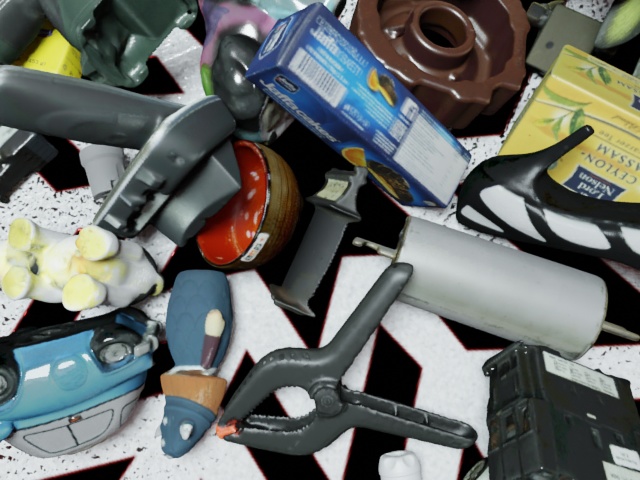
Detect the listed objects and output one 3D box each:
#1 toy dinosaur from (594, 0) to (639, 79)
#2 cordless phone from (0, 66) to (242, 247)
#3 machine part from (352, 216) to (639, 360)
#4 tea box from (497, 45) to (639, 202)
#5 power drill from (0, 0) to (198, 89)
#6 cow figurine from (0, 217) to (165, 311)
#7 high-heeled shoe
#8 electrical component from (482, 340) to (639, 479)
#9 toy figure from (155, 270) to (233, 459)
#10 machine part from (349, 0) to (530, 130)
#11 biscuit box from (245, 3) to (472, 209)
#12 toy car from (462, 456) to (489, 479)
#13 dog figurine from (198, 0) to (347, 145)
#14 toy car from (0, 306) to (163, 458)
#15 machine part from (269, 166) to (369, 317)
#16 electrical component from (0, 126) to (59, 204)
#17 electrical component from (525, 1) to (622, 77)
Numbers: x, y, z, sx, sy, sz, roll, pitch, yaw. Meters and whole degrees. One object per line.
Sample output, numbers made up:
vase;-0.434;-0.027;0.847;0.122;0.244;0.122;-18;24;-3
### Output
toy dinosaur;0.331;-0.234;0.463;0.471;0.105;0.198;17;88;-17
cordless phone;-0.169;-0.062;0.421;0.184;0.146;0.089;7;57;-42
machine part;0.144;0.040;0.460;0.243;0.079;0.079;18;78;7
tea box;0.258;-0.081;0.467;0.170;0.098;0.068;29;50;9
power drill;-0.205;-0.237;0.467;0.207;0.086;0.232;37;86;19
cow figurine;-0.226;0.023;0.474;0.168;0.098;0.068;5;82;22
high-heeled shoe;0.235;0.013;0.453;0.249;0.145;0.086;46;45;2
electrical component;0.186;0.155;0.402;0.115;0.058;0.134;22;46;-10
toy figure;-0.106;0.103;0.458;0.058;0.064;0.154;5;75;-12
machine part;0.108;-0.187;0.503;0.179;0.056;0.179;5;67;-12
biscuit box;0.038;-0.101;0.448;0.202;0.063;0.059;34;78;-31
toy car;0.112;0.252;0.419;0.073;0.056;0.202;43;81;10
dog figurine;-0.091;-0.217;0.516;0.219;0.108;0.191;35;82;14
toy car;-0.207;0.121;0.445;0.162;0.109;0.102;-11;99;-13
machine part;-0.001;-0.001;0.480;0.039;0.084;0.139;25;87;-26
electrical component;-0.298;-0.104;0.520;0.075;0.047;0.119;36;79;9
electrical component;0.246;-0.195;0.533;0.102;0.045;0.078;22;106;9
